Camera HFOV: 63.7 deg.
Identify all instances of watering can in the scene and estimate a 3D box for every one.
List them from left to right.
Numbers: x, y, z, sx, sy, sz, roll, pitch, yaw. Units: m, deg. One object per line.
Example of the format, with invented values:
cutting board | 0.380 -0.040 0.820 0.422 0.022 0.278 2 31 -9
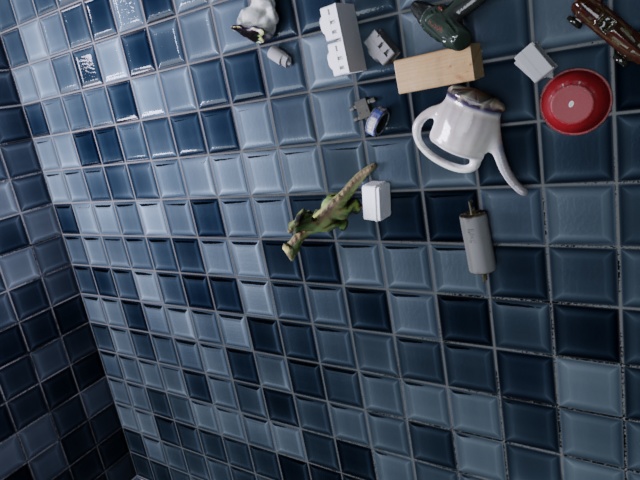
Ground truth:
watering can | 0.412 -0.268 1.341 0.350 0.105 0.219 28 122 18

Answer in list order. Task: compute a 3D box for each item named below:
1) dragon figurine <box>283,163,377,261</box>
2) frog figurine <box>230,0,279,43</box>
dragon figurine | 0.005 -0.081 1.602 0.123 0.246 0.402 46 129 15
frog figurine | -0.187 -0.701 1.597 0.138 0.121 0.161 13 79 38
